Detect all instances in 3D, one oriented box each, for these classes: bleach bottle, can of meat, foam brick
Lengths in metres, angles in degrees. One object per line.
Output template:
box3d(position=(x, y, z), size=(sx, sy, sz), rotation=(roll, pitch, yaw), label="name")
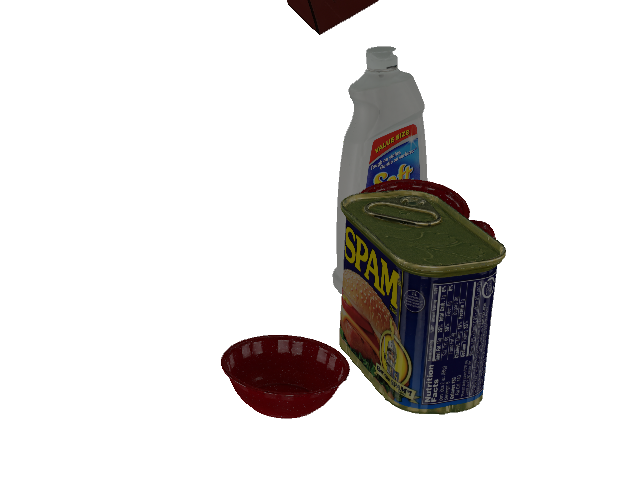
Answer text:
box3d(position=(0.058, -0.070, 1.089), size=(0.102, 0.251, 0.068), rotation=(-10, 22, -16), label="bleach bottle")
box3d(position=(0.048, 0.030, 0.551), size=(0.057, 0.084, 0.102), rotation=(-6, 24, -20), label="can of meat")
box3d(position=(0.012, -0.214, 0.857), size=(0.078, 0.053, 0.051), rotation=(-33, -38, -10), label="foam brick")

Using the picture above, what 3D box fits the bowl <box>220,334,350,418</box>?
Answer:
box3d(position=(-0.045, 0.177, 1.342), size=(0.162, 0.055, 0.162), rotation=(3, 21, -2), label="bowl")

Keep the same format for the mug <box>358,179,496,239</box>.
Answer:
box3d(position=(0.082, 0.008, 0.854), size=(0.117, 0.081, 0.093), rotation=(-1, 34, 0), label="mug")
